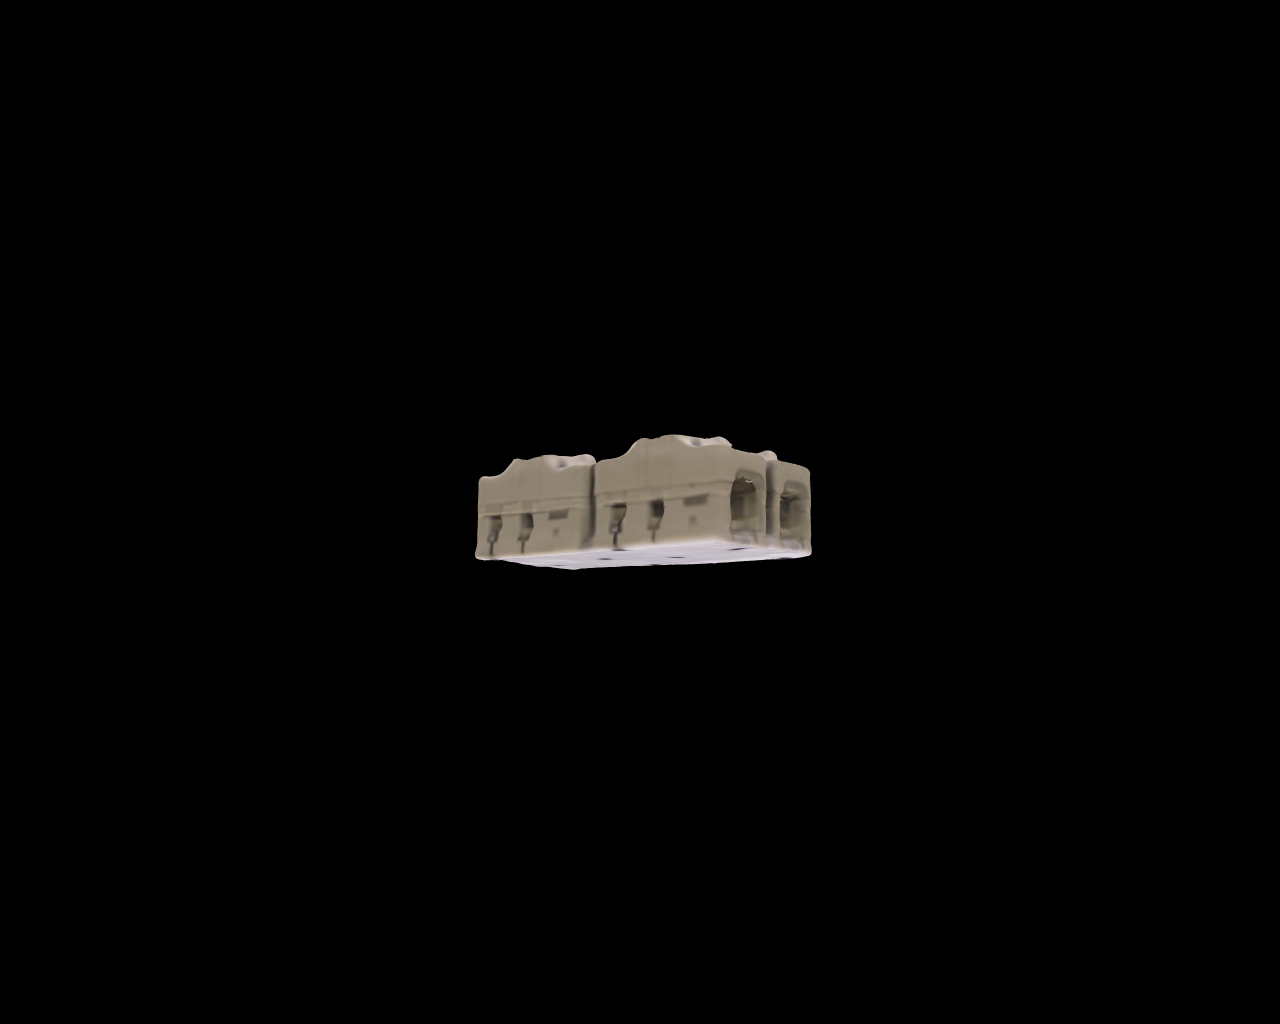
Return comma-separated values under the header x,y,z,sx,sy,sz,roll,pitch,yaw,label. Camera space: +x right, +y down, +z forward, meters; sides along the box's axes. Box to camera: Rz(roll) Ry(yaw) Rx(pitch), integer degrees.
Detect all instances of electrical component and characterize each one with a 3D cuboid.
x,y,z,sx,sy,sz,roll,pitch,yaw,label
0.001,-0.003,0.650,0.186,0.060,0.105,-5,-9,36,electrical component
